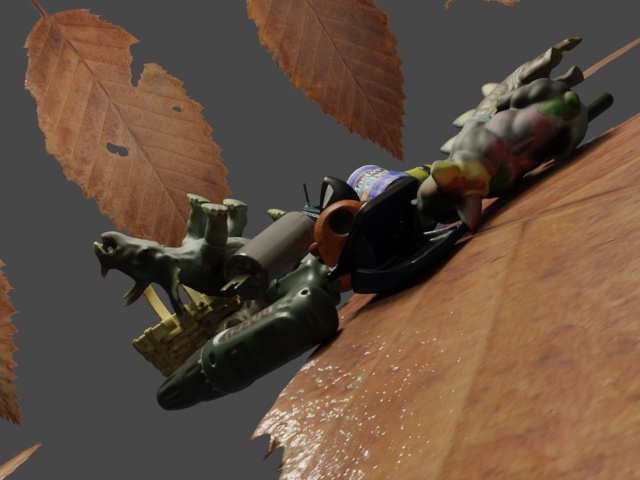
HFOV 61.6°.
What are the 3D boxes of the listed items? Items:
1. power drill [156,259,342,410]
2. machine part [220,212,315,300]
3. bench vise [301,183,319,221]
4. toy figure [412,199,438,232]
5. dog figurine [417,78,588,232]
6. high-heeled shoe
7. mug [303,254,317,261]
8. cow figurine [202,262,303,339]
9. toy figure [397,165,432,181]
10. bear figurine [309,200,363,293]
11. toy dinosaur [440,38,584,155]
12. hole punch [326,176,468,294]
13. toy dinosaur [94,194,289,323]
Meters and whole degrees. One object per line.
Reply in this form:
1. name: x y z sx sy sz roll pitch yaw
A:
1. power drill: -0.068 0.105 0.645 0.232 0.086 0.207 -31 -1 25
2. machine part: -0.069 0.020 0.826 0.079 0.079 0.243 -33 5 36
3. bench vise: 0.041 -0.041 1.176 0.241 0.128 0.223 18 32 40
4. toy figure: 0.133 -0.025 0.819 0.154 0.064 0.058 134 153 -77
5. dog figurine: 0.215 -0.098 0.654 0.191 0.108 0.219 -28 9 43
6. high-heeled shoe: -0.002 -0.003 1.010 0.248 0.145 0.086 -42 -1 36
7. mug: -0.045 0.060 1.117 0.107 0.081 0.109 -34 -24 -55
8. cow figurine: -0.100 0.115 0.854 0.127 0.085 0.195 -25 9 35
9. toy figure: 0.192 -0.113 1.165 0.180 0.082 0.089 -9 -36 -33
10. bear figurine: 0.051 0.014 0.836 0.120 0.132 0.195 -33 -16 -3
11. toy dinosaur: 0.320 -0.201 0.986 0.471 0.105 0.199 -48 12 -7
12. hole punch: 0.088 0.008 0.599 0.142 0.092 0.115 -37 -20 -39
13. toy dinosaur: -0.155 0.031 0.890 0.404 0.131 0.192 5 -77 -55
